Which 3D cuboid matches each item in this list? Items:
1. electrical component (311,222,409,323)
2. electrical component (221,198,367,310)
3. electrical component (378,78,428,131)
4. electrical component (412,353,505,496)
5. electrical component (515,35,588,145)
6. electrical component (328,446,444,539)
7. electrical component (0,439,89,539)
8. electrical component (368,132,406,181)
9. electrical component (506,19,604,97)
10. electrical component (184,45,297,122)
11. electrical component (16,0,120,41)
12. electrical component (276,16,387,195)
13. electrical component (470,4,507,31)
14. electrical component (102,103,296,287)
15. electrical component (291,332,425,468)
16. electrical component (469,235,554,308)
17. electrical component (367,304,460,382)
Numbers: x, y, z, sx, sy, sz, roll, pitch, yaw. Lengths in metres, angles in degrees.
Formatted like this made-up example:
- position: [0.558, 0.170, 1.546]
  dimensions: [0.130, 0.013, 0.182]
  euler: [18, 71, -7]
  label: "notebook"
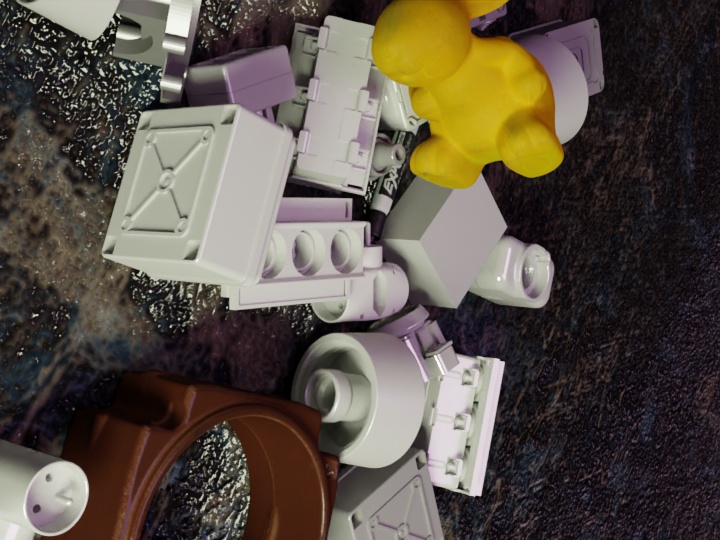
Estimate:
- position: [0.000, 0.000, 0.887]
  dimensions: [0.077, 0.043, 0.079]
  euler: [-7, 99, -49]
  label: "electrical component"
- position: [-0.059, -0.015, 0.802]
  dimensions: [0.121, 0.063, 0.078]
  euler: [-4, 97, -49]
  label: "electrical component"
- position: [0.035, -0.158, 0.904]
  dimensions: [0.096, 0.061, 0.061]
  euler: [-33, 118, -33]
  label: "electrical component"
- position: [0.084, 0.136, 0.976]
  dimensions: [0.063, 0.079, 0.121]
  euler: [14, 82, -20]
  label: "electrical component"
- position: [0.150, -0.159, 1.000]
  dimensions: [0.060, 0.108, 0.108]
  euler: [-26, 113, -39]
  label: "electrical component"
- position: [0.014, 0.218, 0.915]
  dimensions: [0.109, 0.056, 0.108]
  euler: [-33, 118, -43]
  label: "electrical component"
- position: [-0.208, 0.144, 0.635]
  dimensions: [0.043, 0.077, 0.079]
  euler: [35, 68, -45]
  label: "electrical component"
- position: [0.008, -0.093, 0.872]
  dimensions: [0.043, 0.062, 0.043]
  euler: [-6, 97, -49]
  label: "electrical component"
- position: [0.190, -0.205, 1.076]
  dimensions: [0.113, 0.057, 0.078]
  euler: [-26, 113, -45]
  label: "electrical component"
- position: [-0.083, -0.116, 0.777]
  dimensions: [0.066, 0.047, 0.076]
  euler: [-30, 116, -44]
  label: "electrical component"
- position: [-0.164, -0.191, 0.641]
  dimensions: [0.064, 0.099, 0.099]
  euler: [15, 82, -43]
  label: "electrical component"
- position: [-0.021, -0.126, 0.825]
  dimensions: [0.079, 0.063, 0.121]
  euler: [12, 83, -8]
  label: "electrical component"
- position: [0.084, -0.257, 0.954]
  dimensions: [0.100, 0.048, 0.099]
  euler: [-31, 116, -43]
  label: "electrical component"
- position: [-0.107, -0.049, 0.709]
  dimensions: [0.056, 0.109, 0.108]
  euler: [24, 76, -45]
  label: "electrical component"
- position: [-0.009, 0.100, 0.842]
  dimensions: [0.060, 0.108, 0.108]
  euler: [11, 85, -43]
  label: "electrical component"
- position: [0.145, 0.002, 1.043]
  dimensions: [0.095, 0.059, 0.053]
  euler: [23, 76, -48]
  label: "electrical component"
- position: [0.041, 0.065, 0.922]
  dimensions: [0.058, 0.078, 0.057]
  euler: [-30, 96, -44]
  label: "electrical component"
